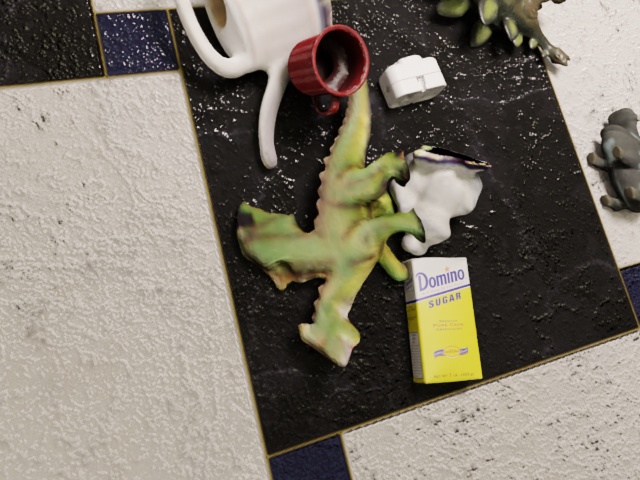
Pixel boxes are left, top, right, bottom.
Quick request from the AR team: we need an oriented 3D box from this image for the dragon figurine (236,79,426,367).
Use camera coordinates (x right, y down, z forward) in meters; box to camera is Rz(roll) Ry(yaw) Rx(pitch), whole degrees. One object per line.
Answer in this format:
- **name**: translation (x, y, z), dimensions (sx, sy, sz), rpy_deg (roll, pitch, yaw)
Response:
- **dragon figurine**: translation (0.002, -0.036, 0.721), dimensions (0.243, 0.120, 0.415), rpy_deg (-13, 77, -10)

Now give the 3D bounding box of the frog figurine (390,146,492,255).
- **frog figurine**: translation (0.172, -0.058, 0.786), dimensions (0.137, 0.125, 0.157), rpy_deg (4, 112, -24)

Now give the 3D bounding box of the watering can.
- **watering can**: translation (-0.077, -0.298, 0.766), dimensions (0.226, 0.104, 0.345), rpy_deg (-29, 101, -24)
